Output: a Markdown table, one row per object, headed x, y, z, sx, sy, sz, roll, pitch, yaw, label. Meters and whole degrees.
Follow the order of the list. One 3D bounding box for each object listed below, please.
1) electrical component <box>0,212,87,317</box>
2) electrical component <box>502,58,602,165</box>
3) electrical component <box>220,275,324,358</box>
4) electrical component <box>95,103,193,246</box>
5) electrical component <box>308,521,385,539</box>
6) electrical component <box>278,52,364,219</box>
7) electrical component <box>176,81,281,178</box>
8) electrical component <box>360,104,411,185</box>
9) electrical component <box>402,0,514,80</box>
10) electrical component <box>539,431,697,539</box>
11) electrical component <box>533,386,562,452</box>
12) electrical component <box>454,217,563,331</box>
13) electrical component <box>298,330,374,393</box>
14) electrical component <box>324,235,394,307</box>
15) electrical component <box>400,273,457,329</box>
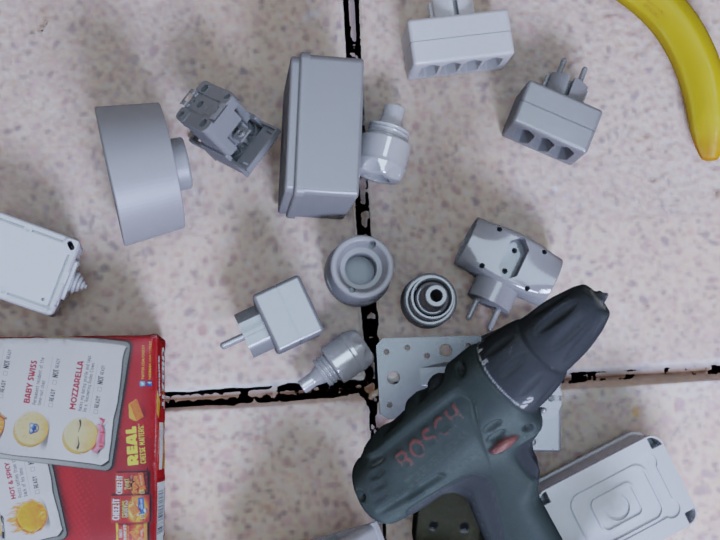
| x | y | z | sx | sy | sz | roll | pitch | yaw | label |
| --- | --- | --- | --- | --- | --- | --- | --- | --- | --- |
| -0.258 | -0.003 | 0.834 | 0.096 | 0.061 | 0.061 | 21 | 82 | -10 | electrical component |
| 0.164 | -0.137 | 0.888 | 0.066 | 0.047 | 0.076 | 23 | 81 | -1 | electrical component |
| -0.073 | 0.044 | 0.837 | 0.077 | 0.065 | 0.047 | -25 | 86 | -7 | electrical component |
| -0.162 | -0.077 | 0.826 | 0.060 | 0.108 | 0.108 | -12 | 84 | -12 | electrical component |
| -0.007 | 0.292 | 0.787 | 0.060 | 0.105 | 0.186 | -17 | 83 | -52 | electrical component |
| -0.031 | -0.100 | 0.837 | 0.056 | 0.109 | 0.108 | 3 | 83 | -7 | electrical component |
| -0.107 | -0.113 | 0.848 | 0.081 | 0.064 | 0.042 | 28 | 79 | 41 | electrical component |
| 0.021 | -0.103 | 0.874 | 0.043 | 0.043 | 0.062 | 15 | 81 | -3 | electrical component |
| 0.077 | -0.203 | 0.888 | 0.083 | 0.047 | 0.075 | -8 | 85 | -5 | electrical component |
| 0.194 | 0.184 | 0.846 | 0.113 | 0.057 | 0.078 | -26 | 86 | -7 | electrical component |
| 0.135 | 0.100 | 0.842 | 0.047 | 0.075 | 0.083 | 2 | 83 | -4 | electrical component |
| 0.112 | 0.009 | 0.868 | 0.077 | 0.043 | 0.079 | 27 | 82 | -1 | electrical component |
| -0.021 | 0.076 | 0.853 | 0.061 | 0.035 | 0.035 | -34 | 87 | -5 | electrical component |
| 0.000 | 0.000 | 0.858 | 0.055 | 0.047 | 0.055 | 1 | 83 | -5 | electrical component |
| 0.056 | 0.023 | 0.852 | 0.043 | 0.062 | 0.043 | 1 | 83 | -5 | electrical component |
